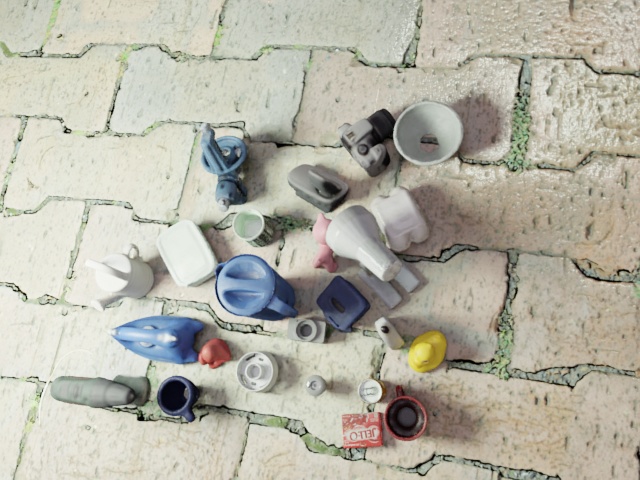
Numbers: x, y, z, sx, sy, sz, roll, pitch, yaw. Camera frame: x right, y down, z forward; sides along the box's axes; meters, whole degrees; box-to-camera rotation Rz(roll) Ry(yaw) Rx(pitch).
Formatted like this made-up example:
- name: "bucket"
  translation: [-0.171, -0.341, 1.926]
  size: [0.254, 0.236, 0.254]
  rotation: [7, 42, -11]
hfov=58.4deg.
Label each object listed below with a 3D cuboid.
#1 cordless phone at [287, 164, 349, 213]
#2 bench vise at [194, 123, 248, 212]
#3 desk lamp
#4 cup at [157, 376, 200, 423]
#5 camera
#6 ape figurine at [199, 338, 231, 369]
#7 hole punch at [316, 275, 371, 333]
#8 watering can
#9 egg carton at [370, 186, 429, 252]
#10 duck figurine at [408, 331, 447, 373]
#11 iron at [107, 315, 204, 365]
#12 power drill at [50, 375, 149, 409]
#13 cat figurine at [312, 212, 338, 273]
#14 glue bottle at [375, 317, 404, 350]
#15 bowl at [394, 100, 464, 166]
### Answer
- name: "cordless phone"
  translation: [-0.016, -0.147, 1.375]
  size: [0.147, 0.185, 0.094]
  rotation: [27, 83, 17]
- name: "bench vise"
  translation: [-0.233, -0.185, 1.411]
  size: [0.121, 0.220, 0.207]
  rotation: [-22, 73, 6]
- name: "desk lamp"
  translation: [0.122, 0.037, 1.286]
  size: [0.118, 0.214, 0.203]
  rotation: [-43, 72, -1]
- name: "cup"
  translation: [-0.317, 0.379, 1.357]
  size: [0.091, 0.095, 0.117]
  rotation: [-40, 72, 0]
- name: "camera"
  translation: [0.130, -0.255, 1.415]
  size: [0.137, 0.101, 0.143]
  rotation: [-38, 72, 1]
- name: "ape figurine"
  translation: [-0.256, 0.273, 1.371]
  size: [0.077, 0.092, 0.076]
  rotation: [7, 78, 14]
- name: "hole punch"
  translation: [0.052, 0.151, 1.337]
  size: [0.101, 0.091, 0.108]
  rotation: [-45, 72, -1]
- name: "watering can"
  translation: [-0.502, 0.091, 1.414]
  size: [0.100, 0.194, 0.173]
  rotation: [-2, 76, 12]
- name: "egg carton"
  translation: [0.192, -0.051, 1.368]
  size: [0.107, 0.069, 0.150]
  rotation: [-28, 73, 4]
- name: "duck figurine"
  translation: [0.238, 0.247, 1.277]
  size: [0.077, 0.086, 0.104]
  rotation: [38, 87, 18]
- name: "iron"
  translation: [-0.422, 0.234, 1.390]
  size: [0.257, 0.141, 0.119]
  rotation: [3, 77, 13]
- name: "power drill"
  translation: [-0.492, 0.354, 1.340]
  size: [0.229, 0.209, 0.075]
  rotation: [0, 76, 12]
- name: "cat figurine"
  translation: [0.013, 0.005, 1.367]
  size: [0.067, 0.118, 0.128]
  rotation: [11, 79, 14]
- name: "glue bottle"
  translation: [0.148, 0.202, 1.261]
  size: [0.037, 0.173, 0.078]
  rotation: [-35, 72, 2]
- name: "bowl"
  translation: [0.265, -0.249, 1.399]
  size: [0.167, 0.075, 0.167]
  rotation: [-3, 76, 11]
